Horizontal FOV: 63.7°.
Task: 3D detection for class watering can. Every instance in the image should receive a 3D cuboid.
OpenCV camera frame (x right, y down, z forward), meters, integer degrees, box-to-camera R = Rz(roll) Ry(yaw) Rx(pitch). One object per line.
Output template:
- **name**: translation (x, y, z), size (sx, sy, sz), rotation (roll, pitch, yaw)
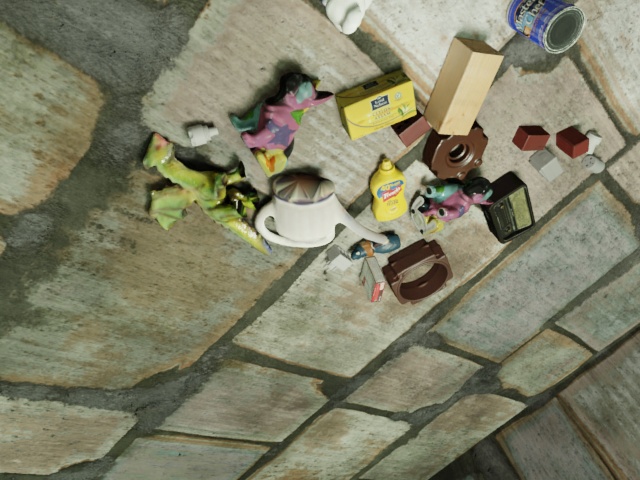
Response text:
- **watering can**: translation (0.004, -0.066, 1.311), size (0.348, 0.106, 0.219), rotation (0, 134, 0)

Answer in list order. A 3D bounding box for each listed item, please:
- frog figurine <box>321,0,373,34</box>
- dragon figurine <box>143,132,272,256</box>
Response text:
- **frog figurine**: translation (0.059, -0.459, 0.958), size (0.123, 0.163, 0.134), rotation (-12, 134, -17)
- **dragon figurine**: translation (-0.279, -0.078, 1.211), size (0.242, 0.125, 0.401), rotation (-8, 133, 11)
